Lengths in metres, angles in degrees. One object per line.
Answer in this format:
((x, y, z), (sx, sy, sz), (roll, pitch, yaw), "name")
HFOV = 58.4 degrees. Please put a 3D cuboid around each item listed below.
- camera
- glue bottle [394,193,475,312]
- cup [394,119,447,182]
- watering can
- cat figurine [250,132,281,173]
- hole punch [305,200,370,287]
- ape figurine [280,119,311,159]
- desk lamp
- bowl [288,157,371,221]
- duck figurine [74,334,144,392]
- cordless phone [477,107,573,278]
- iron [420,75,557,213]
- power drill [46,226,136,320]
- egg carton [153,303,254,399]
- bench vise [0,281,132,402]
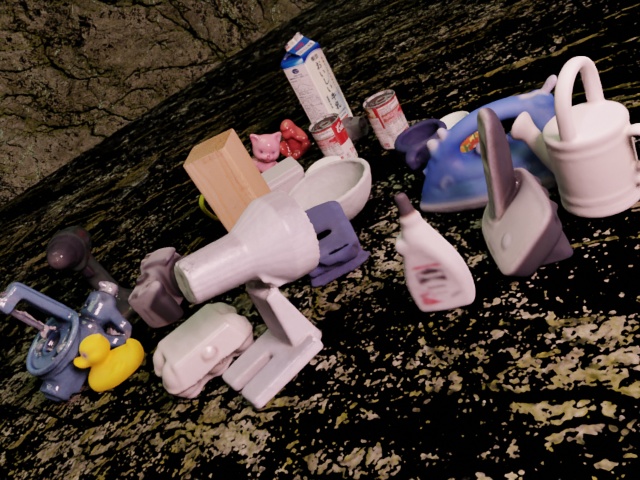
((-0.259, 0.069, 1.035), (0.136, 0.101, 0.143), (-15, 32, 26), "camera")
((0.126, 0.014, 0.691), (0.078, 0.173, 0.037), (-17, 32, 24), "glue bottle")
((0.178, -0.134, 0.956), (0.091, 0.095, 0.118), (-9, 35, 33), "cup")
((0.323, -0.131, 0.714), (0.172, 0.194, 0.101), (-9, 36, 34), "watering can")
((-0.137, -0.196, 1.320), (0.127, 0.118, 0.067), (-16, 32, 25), "cat figurine")
((0.008, 0.003, 0.902), (0.108, 0.091, 0.101), (-29, 29, 3), "hole punch")
((-0.065, -0.241, 1.353), (0.077, 0.092, 0.076), (-5, 38, 38), "ape figurine")
((-0.078, 0.070, 0.749), (0.203, 0.214, 0.117), (-43, 31, -22), "desk lamp")
((0.025, -0.072, 1.021), (0.167, 0.075, 0.167), (-23, 30, 14), "bowl")
((-0.354, 0.190, 0.947), (0.104, 0.086, 0.077), (-33, 29, -5), "duck figurine")
((0.229, -0.060, 0.699), (0.094, 0.185, 0.147), (-24, 29, 11), "cordless phone")
((0.248, -0.136, 0.847), (0.257, 0.142, 0.118), (-19, 31, 20), "iron")
((-0.437, 0.064, 1.094), (0.076, 0.209, 0.229), (-35, 29, -8), "power drill")
((-0.172, 0.160, 0.843), (0.150, 0.069, 0.107), (-40, 30, -17), "egg carton")
((-0.448, 0.136, 0.981), (0.121, 0.220, 0.207), (-16, 32, 25), "bench vise")
